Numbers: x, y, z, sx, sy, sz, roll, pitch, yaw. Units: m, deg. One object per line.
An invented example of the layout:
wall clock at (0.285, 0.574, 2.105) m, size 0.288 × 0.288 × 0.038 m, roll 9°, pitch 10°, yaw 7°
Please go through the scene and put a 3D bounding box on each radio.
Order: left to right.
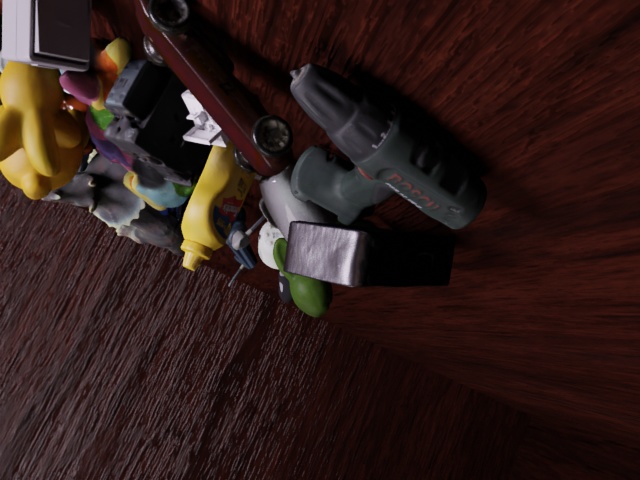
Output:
radio at (0.075, 0.020, 0.728) m, size 0.131 × 0.073 × 0.229 m, roll 11°, pitch -174°, yaw 44°

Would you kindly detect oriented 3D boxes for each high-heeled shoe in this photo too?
high-heeled shoe at (-0.072, 0.089, 1.293) m, size 0.086 × 0.145 × 0.249 m, roll 27°, pitch 166°, yaw -9°

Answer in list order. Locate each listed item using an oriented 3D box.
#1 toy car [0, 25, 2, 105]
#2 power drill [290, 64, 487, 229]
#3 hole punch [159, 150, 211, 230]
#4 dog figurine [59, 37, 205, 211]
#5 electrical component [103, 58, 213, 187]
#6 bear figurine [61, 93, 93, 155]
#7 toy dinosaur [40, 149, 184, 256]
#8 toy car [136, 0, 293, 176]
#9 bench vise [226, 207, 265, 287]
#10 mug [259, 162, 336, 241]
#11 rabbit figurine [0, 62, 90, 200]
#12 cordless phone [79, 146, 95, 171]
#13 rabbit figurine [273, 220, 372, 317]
toy car at (-0.468, -0.258, 0.732) m, size 0.103 × 0.109 × 0.161 m, roll 45°, pitch -178°, yaw 9°
power drill at (0.041, -0.083, 0.558) m, size 0.232 × 0.086 × 0.207 m, roll 28°, pitch 160°, yaw -18°
hole punch at (-0.224, -0.102, 0.836) m, size 0.092 × 0.142 × 0.115 m, roll 22°, pitch 154°, yaw -1°
dog figurine at (-0.236, -0.148, 0.672) m, size 0.191 × 0.108 × 0.219 m, roll 48°, pitch 166°, yaw 10°
electrical component at (-0.177, -0.140, 0.611) m, size 0.058 × 0.115 × 0.134 m, roll 14°, pitch 166°, yaw 31°
bear figurine at (-0.377, -0.193, 0.830) m, size 0.196 × 0.132 × 0.120 m, roll -17°, pitch 109°, yaw 27°
toy dinosaur at (-0.315, -0.046, 0.988) m, size 0.192 × 0.131 × 0.404 m, roll 26°, pitch 171°, yaw 38°
toy car at (-0.097, -0.146, 0.510) m, size 0.202 × 0.053 × 0.089 m, roll 51°, pitch 164°, yaw -9°
bench vise at (-0.181, -0.013, 1.088) m, size 0.224 × 0.129 × 0.240 m, roll 24°, pitch 153°, yaw 37°
mug at (-0.045, -0.056, 0.774) m, size 0.110 × 0.081 × 0.107 m, roll -2°, pitch 127°, yaw 45°
rabbit figurine at (-0.356, -0.144, 0.655) m, size 0.122 × 0.162 × 0.173 m, roll 12°, pitch 134°, yaw -17°
cordless phone at (-0.510, -0.210, 1.022) m, size 0.184 × 0.088 × 0.147 m, roll 34°, pitch 165°, yaw -23°
rabbit figurine at (-0.003, 0.037, 0.891) m, size 0.159 × 0.170 × 0.121 m, roll 24°, pitch 167°, yaw -2°
